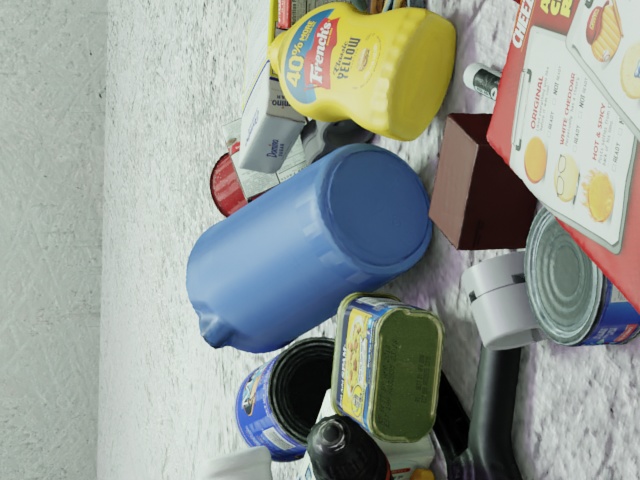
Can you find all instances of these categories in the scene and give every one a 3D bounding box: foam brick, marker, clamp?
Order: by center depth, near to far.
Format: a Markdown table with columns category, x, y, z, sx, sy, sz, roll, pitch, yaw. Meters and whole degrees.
| category | x | y | z | sx | sy | sz | roll | pitch | yaw |
| --- | --- | --- | --- | --- | --- | --- | --- | --- | --- |
| marker | 0.125 | -0.093 | 0.685 | 0.121 | 0.020 | 0.020 | -129 | 41 | -63 |
| foam brick | 0.108 | -0.038 | 0.690 | 0.051 | 0.053 | 0.078 | -120 | 33 | -56 |
| clamp | 0.112 | 0.149 | 0.722 | 0.165 | 0.036 | 0.210 | 116 | 151 | -57 |

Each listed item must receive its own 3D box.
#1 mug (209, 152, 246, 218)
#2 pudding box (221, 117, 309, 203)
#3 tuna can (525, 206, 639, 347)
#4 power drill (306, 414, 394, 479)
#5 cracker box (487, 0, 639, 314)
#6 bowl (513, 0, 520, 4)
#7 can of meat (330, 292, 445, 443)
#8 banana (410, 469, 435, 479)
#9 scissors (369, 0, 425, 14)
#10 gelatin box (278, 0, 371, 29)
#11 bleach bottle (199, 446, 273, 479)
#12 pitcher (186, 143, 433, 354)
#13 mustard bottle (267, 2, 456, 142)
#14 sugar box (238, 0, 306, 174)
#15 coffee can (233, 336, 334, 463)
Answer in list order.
| category | x | y | z | sx | sy | sz | roll | pitch | yaw |
| --- | --- | --- | --- | --- | --- | --- | --- | --- | --- |
| mug | -0.065 | -0.079 | 1.171 | 0.082 | 0.093 | 0.117 | 154 | 121 | -65 |
| pudding box | -0.044 | -0.087 | 1.080 | 0.039 | 0.090 | 0.113 | 63 | -176 | -53 |
| tuna can | 0.149 | 0.017 | 0.598 | 0.086 | 0.033 | 0.086 | 178 | 90 | -72 |
| power drill | 0.055 | 0.219 | 0.724 | 0.188 | 0.057 | 0.184 | 62 | 178 | 32 |
| cracker box | 0.164 | -0.071 | 0.486 | 0.214 | 0.072 | 0.164 | -117 | 31 | -54 |
| bowl | 0.121 | -0.211 | 0.631 | 0.162 | 0.055 | 0.162 | 179 | 90 | -72 |
| can of meat | 0.049 | 0.093 | 0.789 | 0.084 | 0.057 | 0.102 | -168 | 83 | -73 |
| banana | 0.070 | 0.277 | 0.862 | 0.070 | 0.037 | 0.198 | -117 | 31 | -52 |
| scissors | 0.077 | -0.232 | 0.829 | 0.202 | 0.016 | 0.096 | 113 | 148 | -52 |
| gelatin box | 0.009 | -0.218 | 0.920 | 0.030 | 0.089 | 0.073 | -152 | 62 | -69 |
| bleach bottle | -0.052 | 0.322 | 0.977 | 0.103 | 0.068 | 0.251 | 114 | 143 | -71 |
| pitcher | -0.006 | 0.001 | 0.912 | 0.243 | 0.144 | 0.149 | -32 | 60 | 56 |
| mustard bottle | 0.019 | -0.140 | 0.846 | 0.192 | 0.058 | 0.096 | 21 | 94 | 50 |
| sugar box | -0.043 | -0.160 | 1.030 | 0.093 | 0.048 | 0.176 | 125 | 149 | -55 |
| coffee can | -0.018 | 0.155 | 1.017 | 0.140 | 0.102 | 0.103 | 137 | 129 | -67 |
